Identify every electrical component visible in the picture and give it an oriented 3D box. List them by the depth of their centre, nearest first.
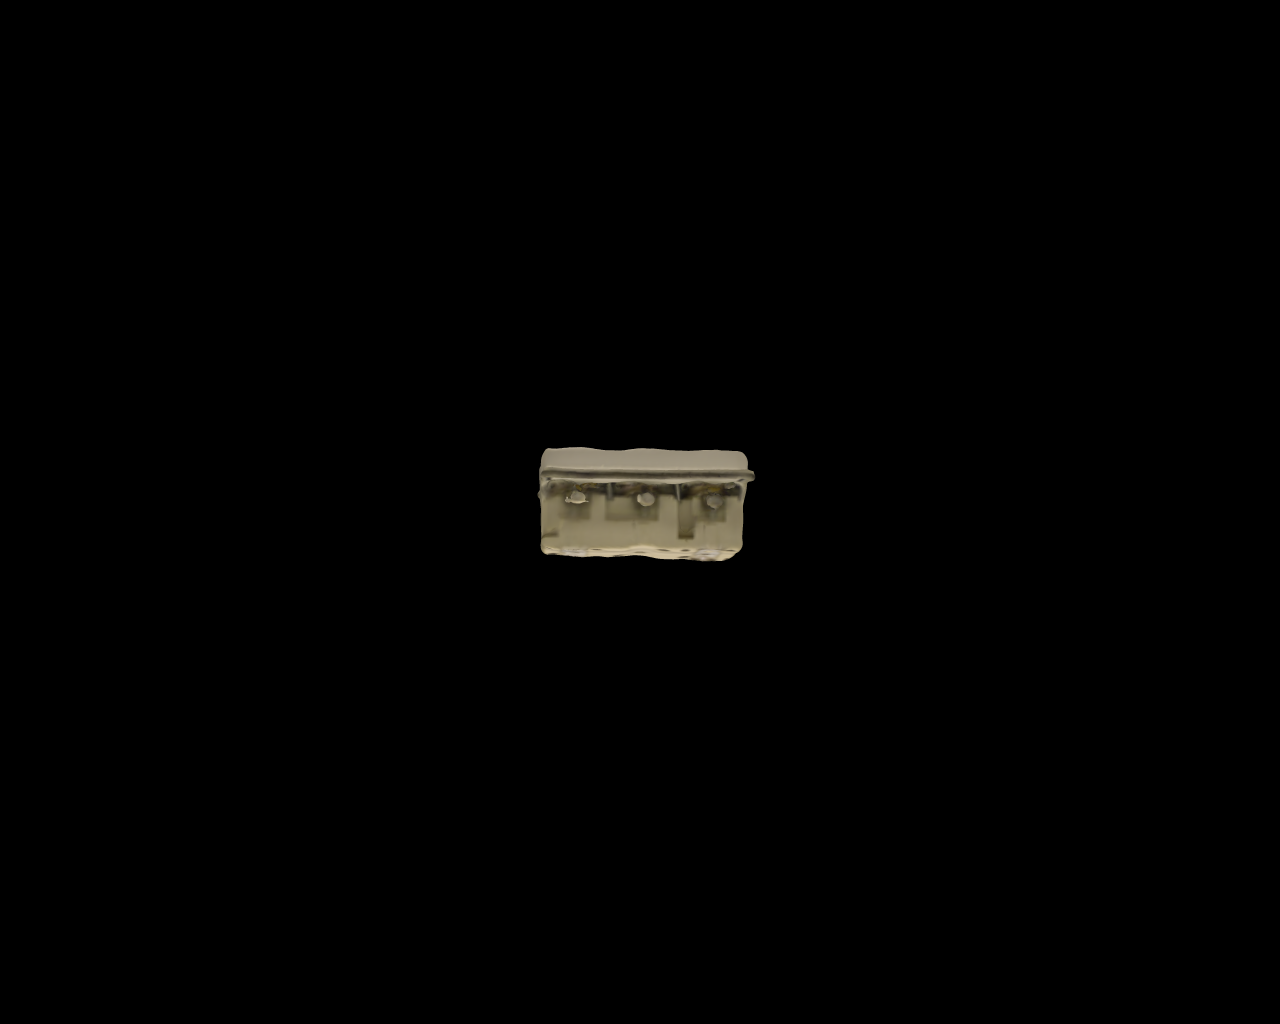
[{"bbox_3d":[0.001,-0.003,0.650,0.121,0.063,0.078,1,-11,-7],"label":"electrical component"}]
